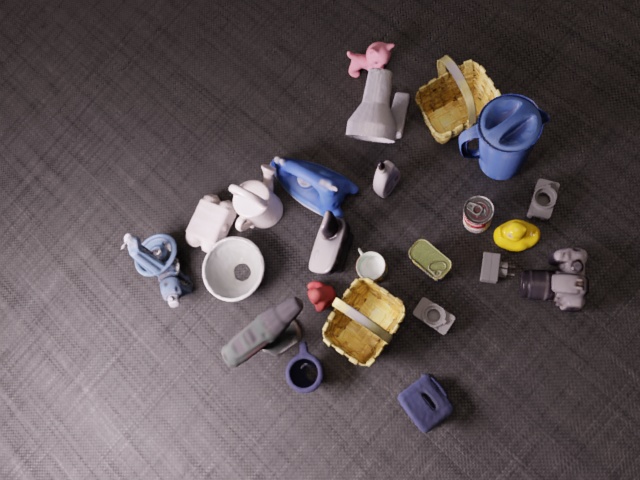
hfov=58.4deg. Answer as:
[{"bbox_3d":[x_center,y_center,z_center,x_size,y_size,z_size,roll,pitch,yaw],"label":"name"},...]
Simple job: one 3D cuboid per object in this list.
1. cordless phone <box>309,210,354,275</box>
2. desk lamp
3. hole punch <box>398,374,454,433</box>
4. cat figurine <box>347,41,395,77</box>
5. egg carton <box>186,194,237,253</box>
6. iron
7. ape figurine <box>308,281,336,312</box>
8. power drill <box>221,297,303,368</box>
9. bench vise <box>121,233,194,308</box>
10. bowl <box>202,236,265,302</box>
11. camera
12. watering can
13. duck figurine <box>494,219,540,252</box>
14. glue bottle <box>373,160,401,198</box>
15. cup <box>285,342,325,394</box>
[{"bbox_3d":[0.013,0.005,1.379,0.094,0.185,0.148,12,81,15],"label":"cordless phone"},{"bbox_3d":[0.144,-0.314,1.405,0.117,0.214,0.203,10,80,14],"label":"desk lamp"},{"bbox_3d":[0.240,0.368,1.300,0.101,0.091,0.108,-39,73,2],"label":"hole punch"},{"bbox_3d":[0.132,-0.478,1.494,0.127,0.118,0.067,6,79,14],"label":"cat figurine"},{"bbox_3d":[-0.286,-0.043,1.515,0.107,0.069,0.150,21,83,16],"label":"egg carton"},{"bbox_3d":[-0.039,-0.159,1.449,0.257,0.141,0.119,29,85,17],"label":"iron"},{"bbox_3d":[-0.003,0.136,1.403,0.076,0.092,0.078,-3,77,12],"label":"ape figurine"},{"bbox_3d":[-0.114,0.217,1.349,0.229,0.209,0.075,-37,73,3],"label":"power drill"},{"bbox_3d":[-0.400,0.059,1.439,0.121,0.220,0.207,-44,73,1],"label":"bench vise"},{"bbox_3d":[-0.212,0.079,1.470,0.167,0.075,0.167,-3,77,12],"label":"bowl"},{"bbox_3d":[0.527,0.086,1.294,0.136,0.101,0.143,3,79,13],"label":"camera"},{"bbox_3d":[-0.165,-0.107,1.438,0.100,0.194,0.173,5,79,14],"label":"watering can"},{"bbox_3d":[0.462,-0.017,1.339,0.104,0.086,0.077,-1,78,12],"label":"duck figurine"},{"bbox_3d":[0.157,-0.159,1.390,0.037,0.173,0.078,37,88,17],"label":"glue bottle"},{"bbox_3d":[-0.029,0.305,1.370,0.091,0.095,0.118,-7,76,11],"label":"cup"}]
